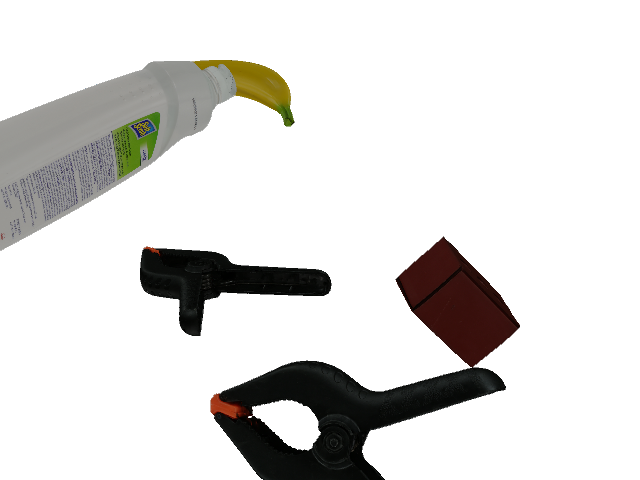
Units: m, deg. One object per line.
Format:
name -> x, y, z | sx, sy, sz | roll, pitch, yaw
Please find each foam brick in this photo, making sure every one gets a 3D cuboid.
foam brick -> 0.105, 0.048, 0.819 | 0.078, 0.051, 0.053 | 43, 11, -27

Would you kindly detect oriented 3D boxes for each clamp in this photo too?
clamp -> 0.017, 0.126, 0.615 | 0.172, 0.120, 0.039 | 4, -10, 21
clamp -> -0.117, 0.042, 1.028 | 0.210, 0.036, 0.164 | 13, 21, 41

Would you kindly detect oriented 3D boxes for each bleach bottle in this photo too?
bleach bottle -> -0.179, -0.074, 0.839 | 0.250, 0.068, 0.103 | -28, -26, -24

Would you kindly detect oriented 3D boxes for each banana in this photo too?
banana -> -0.112, -0.166, 1.143 | 0.198, 0.037, 0.069 | 9, 46, 18
